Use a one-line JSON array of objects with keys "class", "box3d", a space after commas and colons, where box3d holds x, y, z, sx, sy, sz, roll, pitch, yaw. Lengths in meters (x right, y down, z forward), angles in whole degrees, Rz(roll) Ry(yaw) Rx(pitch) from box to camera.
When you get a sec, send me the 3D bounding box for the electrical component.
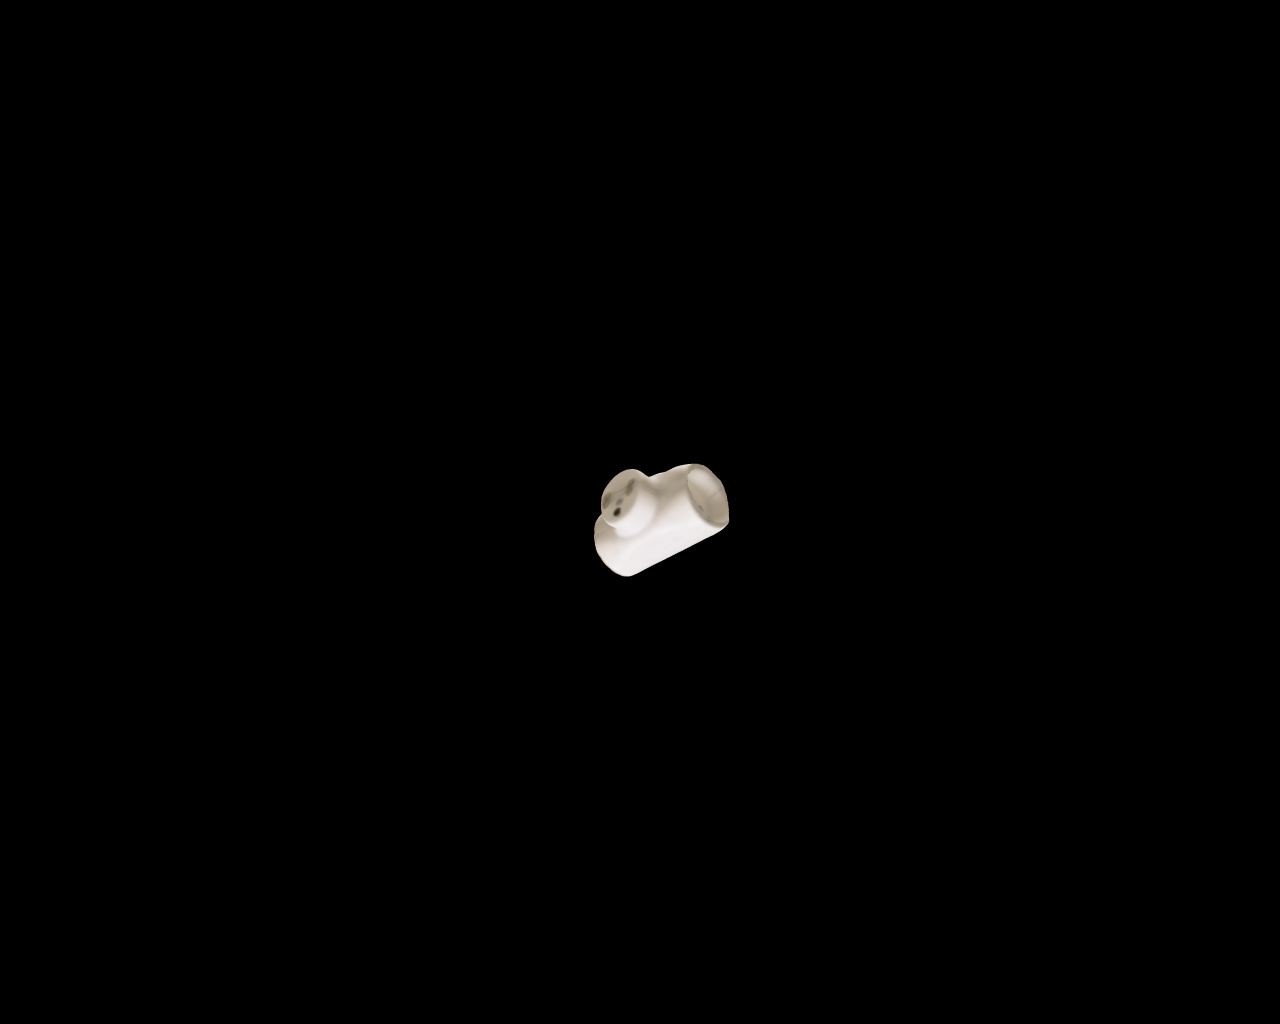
[{"class": "electrical component", "box3d": [0.001, -0.003, 0.650, 0.077, 0.044, 0.079, -29, -46, 33]}]
